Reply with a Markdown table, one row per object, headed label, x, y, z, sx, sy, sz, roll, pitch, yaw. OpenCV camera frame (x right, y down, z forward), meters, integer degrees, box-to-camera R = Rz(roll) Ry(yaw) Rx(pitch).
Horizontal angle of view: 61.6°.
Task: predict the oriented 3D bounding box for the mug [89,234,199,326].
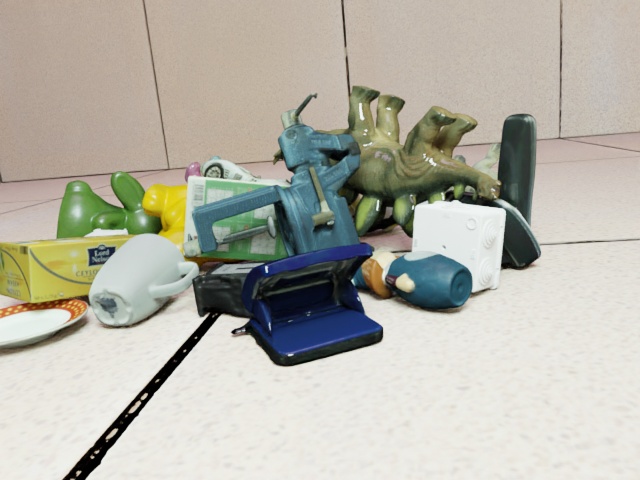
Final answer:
| label | x | y | z | sx | sy | sz | roll | pitch | yaw |
| --- | --- | --- | --- | --- | --- | --- | --- | --- | --- |
| mug | -0.197 | 0.051 | 0.602 | 0.110 | 0.080 | 0.107 | 4 | 26 | 11 |

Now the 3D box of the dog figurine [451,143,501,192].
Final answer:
| label | x | y | z | sx | sy | sz | roll | pitch | yaw |
| --- | --- | --- | --- | --- | --- | --- | --- | --- | --- |
| dog figurine | 0.244 | -0.059 | 0.887 | 0.172 | 0.121 | 0.190 | -36 | 10 | 39 |

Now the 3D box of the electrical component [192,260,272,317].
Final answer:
| label | x | y | z | sx | sy | sz | roll | pitch | yaw |
| --- | --- | --- | --- | --- | --- | --- | --- | --- | --- |
| electrical component | -0.071 | 0.053 | 0.593 | 0.119 | 0.047 | 0.075 | -3 | 13 | 20 |

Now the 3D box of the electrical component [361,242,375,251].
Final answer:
| label | x | y | z | sx | sy | sz | roll | pitch | yaw |
| --- | --- | --- | --- | --- | --- | --- | --- | --- | --- |
| electrical component | 0.046 | 0.019 | 0.751 | 0.063 | 0.021 | 0.094 | -7 | 12 | -10 |

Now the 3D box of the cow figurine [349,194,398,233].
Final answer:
| label | x | y | z | sx | sy | sz | roll | pitch | yaw |
| --- | --- | --- | --- | --- | --- | --- | --- | --- | --- |
| cow figurine | 0.067 | -0.044 | 0.905 | 0.167 | 0.098 | 0.068 | -24 | 19 | 1 |

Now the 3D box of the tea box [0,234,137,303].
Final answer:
| label | x | y | z | sx | sy | sz | roll | pitch | yaw |
| --- | --- | --- | --- | --- | --- | --- | --- | --- | --- |
| tea box | -0.297 | 0.031 | 0.675 | 0.098 | 0.068 | 0.169 | 3 | 5 | 41 |

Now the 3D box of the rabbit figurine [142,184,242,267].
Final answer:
| label | x | y | z | sx | sy | sz | roll | pitch | yaw |
| --- | --- | --- | --- | --- | --- | --- | --- | --- | --- |
| rabbit figurine | -0.192 | -0.002 | 0.805 | 0.162 | 0.121 | 0.173 | 4 | 27 | 0 |

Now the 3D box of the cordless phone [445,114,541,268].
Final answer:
| label | x | y | z | sx | sy | sz | roll | pitch | yaw |
| --- | --- | --- | --- | --- | --- | --- | --- | --- | --- |
| cordless phone | 0.213 | -0.065 | 0.679 | 0.089 | 0.184 | 0.147 | -1 | 11 | -17 |

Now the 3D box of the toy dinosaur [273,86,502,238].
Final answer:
| label | x | y | z | sx | sy | sz | roll | pitch | yaw |
| --- | --- | --- | --- | --- | --- | --- | --- | --- | --- |
| toy dinosaur | 0.067 | -0.115 | 0.770 | 0.105 | 0.198 | 0.472 | 8 | 16 | -36 |

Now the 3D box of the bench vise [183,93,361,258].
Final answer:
| label | x | y | z | sx | sy | sz | roll | pitch | yaw |
| --- | --- | --- | --- | --- | --- | --- | --- | --- | --- |
| bench vise | -0.057 | -0.044 | 0.665 | 0.241 | 0.223 | 0.129 | -18 | 9 | -10 |

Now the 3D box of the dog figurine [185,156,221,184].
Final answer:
| label | x | y | z | sx | sy | sz | roll | pitch | yaw |
| --- | --- | --- | --- | --- | --- | --- | --- | --- | --- |
| dog figurine | -0.143 | -0.040 | 0.937 | 0.219 | 0.191 | 0.108 | 34 | 20 | 11 |

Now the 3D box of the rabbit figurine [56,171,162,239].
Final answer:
| label | x | y | z | sx | sy | sz | roll | pitch | yaw |
| --- | --- | --- | --- | --- | --- | --- | --- | --- | --- |
| rabbit figurine | -0.343 | -0.034 | 0.915 | 0.170 | 0.159 | 0.121 | 8 | -1 | -14 |

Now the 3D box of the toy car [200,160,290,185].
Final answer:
| label | x | y | z | sx | sy | sz | roll | pitch | yaw |
| --- | --- | --- | --- | --- | --- | --- | --- | --- | --- |
| toy car | -0.096 | -0.075 | 0.814 | 0.202 | 0.056 | 0.073 | 24 | -4 | 28 |

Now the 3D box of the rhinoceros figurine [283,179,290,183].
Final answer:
| label | x | y | z | sx | sy | sz | roll | pitch | yaw |
| --- | --- | --- | --- | --- | --- | --- | --- | --- | --- |
| rhinoceros figurine | -0.024 | -0.105 | 1.238 | 0.112 | 0.073 | 0.191 | -27 | 25 | -33 |

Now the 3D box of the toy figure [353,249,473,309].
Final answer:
| label | x | y | z | sx | sy | sz | roll | pitch | yaw |
| --- | --- | --- | --- | --- | --- | --- | --- | --- | --- |
| toy figure | 0.089 | 0.039 | 0.579 | 0.155 | 0.058 | 0.064 | 7 | -20 | 49 |

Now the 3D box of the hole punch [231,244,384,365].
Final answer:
| label | x | y | z | sx | sy | sz | roll | pitch | yaw |
| --- | --- | --- | --- | --- | --- | --- | --- | --- | --- |
| hole punch | -0.012 | 0.049 | 0.505 | 0.142 | 0.092 | 0.116 | -14 | 11 | -21 |
